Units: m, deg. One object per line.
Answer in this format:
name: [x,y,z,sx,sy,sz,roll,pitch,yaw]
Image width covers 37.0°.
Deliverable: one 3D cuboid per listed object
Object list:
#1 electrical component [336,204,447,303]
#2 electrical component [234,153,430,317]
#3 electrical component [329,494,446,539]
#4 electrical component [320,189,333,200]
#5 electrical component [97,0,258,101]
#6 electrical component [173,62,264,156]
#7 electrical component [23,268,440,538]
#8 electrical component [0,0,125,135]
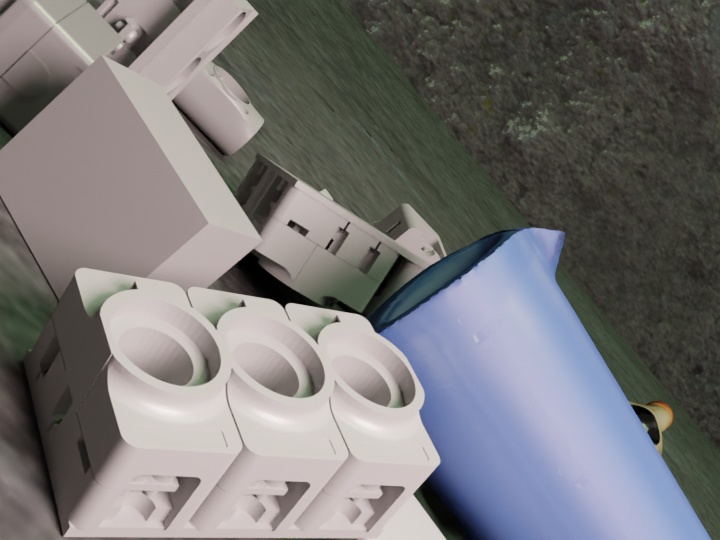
electrical component: [0.021,-0.005,0.882,0.050,0.089,0.055,45,15,-24]
electrical component: [0.000,0.000,0.756,0.186,0.060,0.105,32,3,-24]
electrical component: [0.021,0.164,0.520,0.099,0.048,0.100,53,14,9]
electrical component: [-0.033,-0.039,0.908,0.046,0.040,0.040,55,13,-4]
electrical component: [-0.133,-0.143,0.679,0.063,0.121,0.078,48,14,-3]
electrical component: [-0.119,-0.141,0.884,0.077,0.044,0.079,46,14,-18]
electrical component: [-0.049,0.056,0.446,0.150,0.061,0.089,12,37,-38]
electrical component: [-0.180,-0.125,0.604,0.061,0.062,0.096,47,14,-17]
